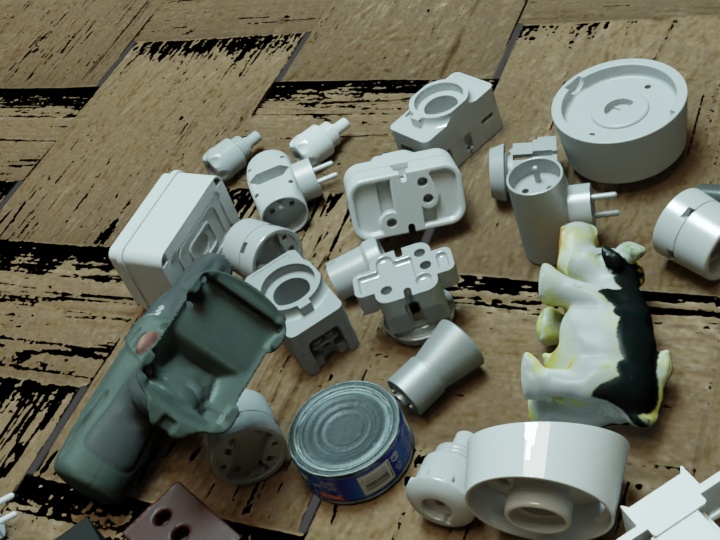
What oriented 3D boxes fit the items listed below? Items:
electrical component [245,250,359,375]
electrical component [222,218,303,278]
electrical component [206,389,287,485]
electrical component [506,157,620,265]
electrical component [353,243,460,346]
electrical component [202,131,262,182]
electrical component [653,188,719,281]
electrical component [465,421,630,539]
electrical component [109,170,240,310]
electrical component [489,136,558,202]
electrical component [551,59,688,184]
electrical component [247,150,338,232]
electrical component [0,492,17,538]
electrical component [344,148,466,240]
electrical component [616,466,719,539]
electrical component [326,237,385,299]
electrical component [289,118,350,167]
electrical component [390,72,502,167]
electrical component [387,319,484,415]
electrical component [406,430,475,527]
[{"bbox_3d":[-0.048,0.030,0.857,0.050,0.055,0.089,-33,43,-10],"label":"electrical component"},{"bbox_3d":[-0.085,-0.015,0.921,0.047,0.055,0.055,23,59,43],"label":"electrical component"},{"bbox_3d":[-0.085,0.120,0.784,0.055,0.055,0.047,-26,38,-3],"label":"electrical component"},{"bbox_3d":[0.159,-0.046,0.828,0.079,0.077,0.043,-6,44,18],"label":"electrical component"},{"bbox_3d":[0.040,0.021,0.826,0.078,0.057,0.058,-18,42,6],"label":"electrical component"},{"bbox_3d":[-0.123,-0.115,1.055,0.061,0.035,0.035,-40,44,-22],"label":"electrical component"},{"bbox_3d":[0.250,-0.025,0.783,0.055,0.055,0.047,-37,48,-15],"label":"electrical component"},{"bbox_3d":[0.113,0.125,0.661,0.099,0.099,0.064,-2,52,23],"label":"electrical component"},{"bbox_3d":[-0.161,-0.025,0.947,0.057,0.078,0.113,7,50,26],"label":"electrical component"},{"bbox_3d":[0.137,-0.082,0.899,0.055,0.048,0.066,-3,45,11],"label":"electrical component"},{"bbox_3d":[0.217,-0.117,0.887,0.108,0.060,0.108,-12,43,12],"label":"electrical component"},{"bbox_3d":[-0.059,-0.078,0.982,0.079,0.043,0.077,-22,42,1],"label":"electrical component"},{"bbox_3d":[-0.291,0.191,0.802,0.074,0.052,0.138,-27,42,-4],"label":"electrical component"},{"bbox_3d":[0.036,-0.066,0.906,0.095,0.053,0.059,-12,23,-1],"label":"electrical component"},{"bbox_3d":[0.192,0.158,0.629,0.081,0.042,0.063,-31,44,-7],"label":"electrical component"},{"bbox_3d":[0.000,0.000,0.880,0.046,0.040,0.040,-25,42,7],"label":"electrical component"},{"bbox_3d":[-0.036,-0.124,1.026,0.061,0.035,0.035,-38,44,-20],"label":"electrical component"},{"bbox_3d":[0.078,-0.133,0.968,0.089,0.055,0.050,-42,45,-19],"label":"electrical component"},{"bbox_3d":[0.052,0.073,0.781,0.065,0.044,0.044,-42,45,-13],"label":"electrical component"},{"bbox_3d":[0.062,0.134,0.711,0.048,0.048,0.062,5,42,28],"label":"electrical component"}]
